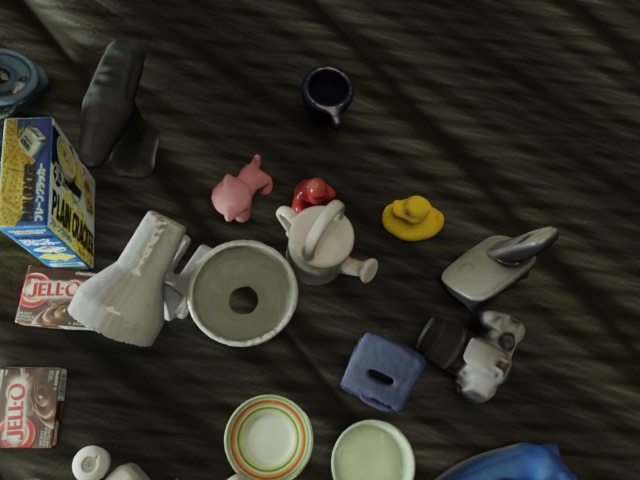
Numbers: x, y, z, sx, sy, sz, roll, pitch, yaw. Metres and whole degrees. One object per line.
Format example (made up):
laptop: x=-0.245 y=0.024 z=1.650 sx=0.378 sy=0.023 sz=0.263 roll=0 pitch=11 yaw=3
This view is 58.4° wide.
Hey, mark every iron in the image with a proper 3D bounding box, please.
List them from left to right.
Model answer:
iron: x=0.254 y=0.371 z=0.813 sx=0.258 sy=0.141 sz=0.118 roll=-12 pitch=74 yaw=-10

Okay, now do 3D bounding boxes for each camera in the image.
camera: x=0.233 y=0.164 z=0.899 sx=0.137 sy=0.101 sz=0.143 roll=30 pitch=71 yaw=4

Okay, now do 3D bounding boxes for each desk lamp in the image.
desk lamp: x=-0.243 y=0.055 z=0.820 sx=0.118 sy=0.213 sz=0.203 roll=27 pitch=71 yaw=3

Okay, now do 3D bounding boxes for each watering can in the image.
watering can: x=0.009 y=0.001 z=0.876 sx=0.173 sy=0.194 sz=0.101 roll=16 pitch=71 yaw=-1

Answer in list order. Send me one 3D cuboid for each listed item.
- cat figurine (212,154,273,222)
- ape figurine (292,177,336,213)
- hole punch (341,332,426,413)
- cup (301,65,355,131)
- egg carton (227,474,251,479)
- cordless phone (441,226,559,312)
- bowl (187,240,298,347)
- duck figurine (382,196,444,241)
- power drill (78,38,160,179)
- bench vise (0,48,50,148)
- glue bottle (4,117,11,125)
cat figurine: x=-0.130 y=-0.083 z=0.928 sx=0.067 sy=0.117 sz=0.128 roll=31 pitch=72 yaw=4
ape figurine: x=-0.010 y=-0.074 z=0.952 sx=0.078 sy=0.092 sz=0.076 roll=-11 pitch=74 yaw=-10
hole punch: x=0.096 y=0.205 z=0.875 sx=0.108 sy=0.091 sz=0.101 roll=25 pitch=71 yaw=2
cup: x=0.014 y=-0.232 z=1.004 sx=0.092 sy=0.095 sz=0.117 roll=-13 pitch=74 yaw=-10
egg carton: x=-0.107 y=0.412 z=0.797 sx=0.107 sy=0.069 sz=0.150 roll=-35 pitch=79 yaw=-16
cordless phone: x=0.284 y=0.035 z=0.902 sx=0.148 sy=0.185 sz=0.094 roll=-37 pitch=79 yaw=-16
bowl: x=-0.119 y=0.088 z=0.897 sx=0.167 sy=0.074 sz=0.167 roll=2 pitch=72 yaw=-6
duck figurine: x=0.162 y=-0.044 z=0.966 sx=0.104 sy=0.086 sz=0.077 roll=8 pitch=71 yaw=-4
power drill: x=-0.309 y=-0.180 z=0.891 sx=0.075 sy=0.208 sz=0.229 roll=5 pitch=72 yaw=-5
bench vise: x=-0.519 y=-0.232 z=0.877 sx=0.121 sy=0.219 sz=0.207 roll=16 pitch=71 yaw=-1
glue bottle: x=-0.447 y=-0.140 z=0.880 sx=0.037 sy=0.173 sz=0.078 roll=30 pitch=72 yaw=4
